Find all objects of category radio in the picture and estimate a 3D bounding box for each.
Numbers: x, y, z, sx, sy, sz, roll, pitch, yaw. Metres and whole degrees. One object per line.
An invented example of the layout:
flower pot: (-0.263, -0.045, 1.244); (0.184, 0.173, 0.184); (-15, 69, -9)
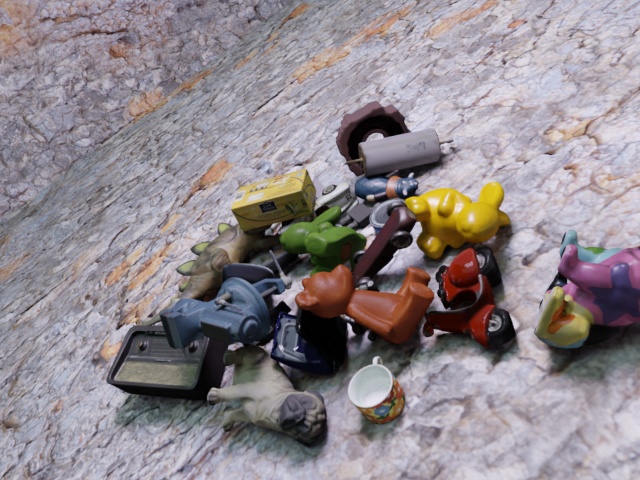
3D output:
radio: (-0.300, 0.240, 1.067); (0.230, 0.073, 0.131); (-3, 56, 25)

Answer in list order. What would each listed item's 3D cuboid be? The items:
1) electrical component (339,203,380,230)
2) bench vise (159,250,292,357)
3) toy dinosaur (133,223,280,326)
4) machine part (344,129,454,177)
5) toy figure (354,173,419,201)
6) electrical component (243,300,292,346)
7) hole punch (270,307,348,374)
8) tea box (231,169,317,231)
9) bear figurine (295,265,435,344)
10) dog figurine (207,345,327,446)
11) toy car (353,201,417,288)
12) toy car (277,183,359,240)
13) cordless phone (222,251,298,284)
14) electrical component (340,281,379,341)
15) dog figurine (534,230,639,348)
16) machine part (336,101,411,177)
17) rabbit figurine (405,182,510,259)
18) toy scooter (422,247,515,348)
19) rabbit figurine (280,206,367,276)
electrical component: (0.090, -0.055, 1.178); (0.094, 0.021, 0.063); (-38, 34, -4)
bench vise: (-0.153, 0.120, 0.962); (0.224, 0.128, 0.240); (-10, 13, 45)
toy dinosaur: (-0.236, 0.056, 1.254); (0.471, 0.105, 0.199); (-43, 27, -28)
machine part: (0.174, -0.192, 1.182); (0.243, 0.079, 0.079); (-11, 37, -1)
toy figure: (0.148, -0.113, 1.167); (0.155, 0.057, 0.064); (5, 86, 39)
electrical component: (-0.117, 0.158, 1.049); (0.119, 0.074, 0.048); (-45, 36, -8)
hole punch: (-0.018, 0.167, 0.925); (0.092, 0.115, 0.142); (-41, 22, 26)
tea box: (-0.100, -0.088, 1.187); (0.170, 0.068, 0.098); (-11, 35, 18)
bear figurine: (0.068, 0.084, 0.869); (0.131, 0.196, 0.120); (-65, -3, 17)
dog figurine: (-0.064, 0.247, 0.897); (0.191, 0.121, 0.172); (0, 49, 20)
toy car: (0.115, 0.020, 0.981); (0.089, 0.053, 0.202); (-95, 26, -45)
toy car: (-0.005, -0.052, 1.208); (0.202, 0.073, 0.056); (-37, 33, -4)
cordless phone: (-0.111, 0.061, 1.123); (0.184, 0.089, 0.146); (-33, -12, -20)
electrical component: (0.083, 0.123, 0.950); (0.078, 0.045, 0.102); (5, 50, 44)
dog figurine: (0.407, 0.079, 0.684); (0.219, 0.191, 0.108); (18, 18, 23)
machine part: (0.125, -0.228, 1.233); (0.179, 0.179, 0.056); (-29, 32, 9)
rabbit figurine: (0.254, -0.032, 0.933); (0.162, 0.121, 0.173); (-17, 11, -13)
toy scooter: (0.222, 0.094, 0.847); (0.135, 0.075, 0.184); (-20, 42, 23)
rabbit figurine: (-0.002, -0.003, 1.096); (0.170, 0.121, 0.159); (18, 48, 39)
